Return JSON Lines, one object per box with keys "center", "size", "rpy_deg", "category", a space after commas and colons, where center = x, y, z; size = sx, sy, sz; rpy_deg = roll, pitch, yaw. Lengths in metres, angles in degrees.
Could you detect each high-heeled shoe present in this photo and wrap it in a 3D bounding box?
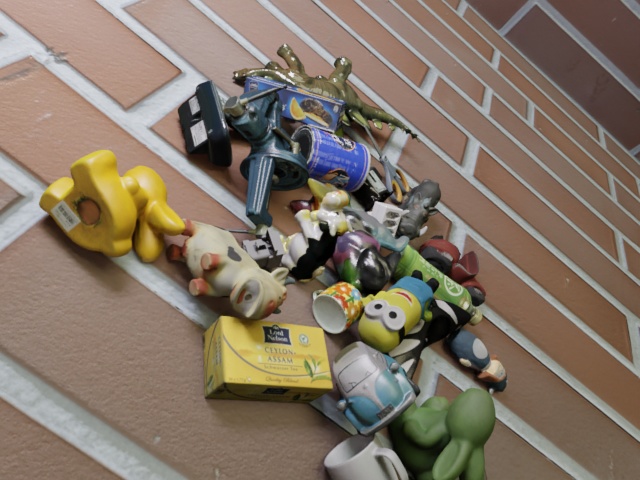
{"center": [0.199, 0.186, 0.945], "size": [0.249, 0.086, 0.145], "rpy_deg": [-6, 41, -23], "category": "high-heeled shoe"}

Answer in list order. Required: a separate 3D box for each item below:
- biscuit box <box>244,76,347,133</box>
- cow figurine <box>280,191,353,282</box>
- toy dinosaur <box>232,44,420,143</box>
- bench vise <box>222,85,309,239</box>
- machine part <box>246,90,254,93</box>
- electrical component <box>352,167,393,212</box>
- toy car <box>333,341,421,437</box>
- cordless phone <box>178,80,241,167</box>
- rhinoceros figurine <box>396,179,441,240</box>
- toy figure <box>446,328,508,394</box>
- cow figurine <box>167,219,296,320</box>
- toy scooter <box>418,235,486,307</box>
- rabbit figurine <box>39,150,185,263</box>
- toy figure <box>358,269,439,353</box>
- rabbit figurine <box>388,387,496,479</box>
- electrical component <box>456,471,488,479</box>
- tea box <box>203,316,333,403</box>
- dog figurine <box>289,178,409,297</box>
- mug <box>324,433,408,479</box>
{"center": [-0.052, -0.274, 1.078], "size": [0.203, 0.059, 0.063], "rpy_deg": [17, 22, 6], "category": "biscuit box"}
{"center": [-0.002, -0.003, 0.883], "size": [0.068, 0.167, 0.098], "rpy_deg": [-9, 62, -49], "category": "cow figurine"}
{"center": [0.029, -0.313, 1.221], "size": [0.471, 0.105, 0.198], "rpy_deg": [4, 62, -27], "category": "toy dinosaur"}
{"center": [-0.092, -0.123, 0.899], "size": [0.223, 0.129, 0.240], "rpy_deg": [57, 35, -62], "category": "bench vise"}
{"center": [-0.107, -0.223, 1.031], "size": [0.138, 0.039, 0.084], "rpy_deg": [66, 20, -1], "category": "machine part"}
{"center": [0.095, -0.126, 1.157], "size": [0.119, 0.048, 0.075], "rpy_deg": [50, 40, 6], "category": "electrical component"}
{"center": [0.068, 0.199, 0.782], "size": [0.103, 0.109, 0.162], "rpy_deg": [54, 2, -12], "category": "toy car"}
{"center": [-0.159, -0.192, 0.987], "size": [0.184, 0.089, 0.147], "rpy_deg": [21, 43, -53], "category": "cordless phone"}
{"center": [0.210, -0.060, 1.150], "size": [0.073, 0.112, 0.190], "rpy_deg": [46, 44, -5], "category": "rhinoceros figurine"}
{"center": [0.310, 0.236, 1.038], "size": [0.154, 0.058, 0.064], "rpy_deg": [43, 79, -5], "category": "toy figure"}
{"center": [-0.123, 0.048, 0.766], "size": [0.127, 0.085, 0.195], "rpy_deg": [8, 23, -42], "category": "cow figurine"}
{"center": [0.291, 0.050, 1.158], "size": [0.184, 0.075, 0.135], "rpy_deg": [41, 41, -10], "category": "toy scooter"}
{"center": [-0.264, -0.054, 0.752], "size": [0.162, 0.122, 0.173], "rpy_deg": [44, 22, -6], "category": "rabbit figurine"}
{"center": [0.135, 0.119, 0.896], "size": [0.180, 0.082, 0.089], "rpy_deg": [-31, 118, -47], "category": "toy figure"}
{"center": [0.187, 0.287, 0.801], "size": [0.121, 0.170, 0.159], "rpy_deg": [24, 44, -23], "category": "rabbit figurine"}
{"center": [0.238, 0.376, 0.871], "size": [0.078, 0.045, 0.102], "rpy_deg": [-5, 54, -10], "category": "electrical component"}
{"center": [-0.073, 0.171, 0.757], "size": [0.169, 0.068, 0.098], "rpy_deg": [11, 52, -32], "category": "tea box"}
{"center": [0.037, -0.010, 0.974], "size": [0.219, 0.108, 0.191], "rpy_deg": [38, 44, -3], "category": "dog figurine"}
{"center": [0.076, 0.326, 0.733], "size": [0.107, 0.109, 0.081], "rpy_deg": [61, 33, -1], "category": "mug"}
